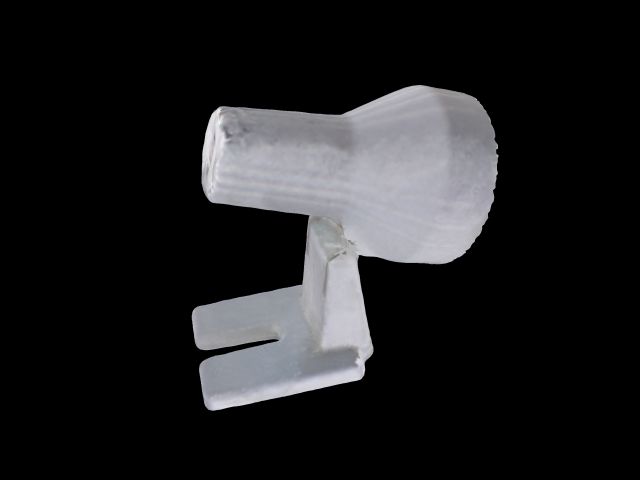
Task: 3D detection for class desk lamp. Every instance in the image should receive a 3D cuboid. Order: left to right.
[{"bbox_3d":[0.004,0.001,0.400,0.203,0.214,0.117,-11,39,-13],"label":"desk lamp"}]
